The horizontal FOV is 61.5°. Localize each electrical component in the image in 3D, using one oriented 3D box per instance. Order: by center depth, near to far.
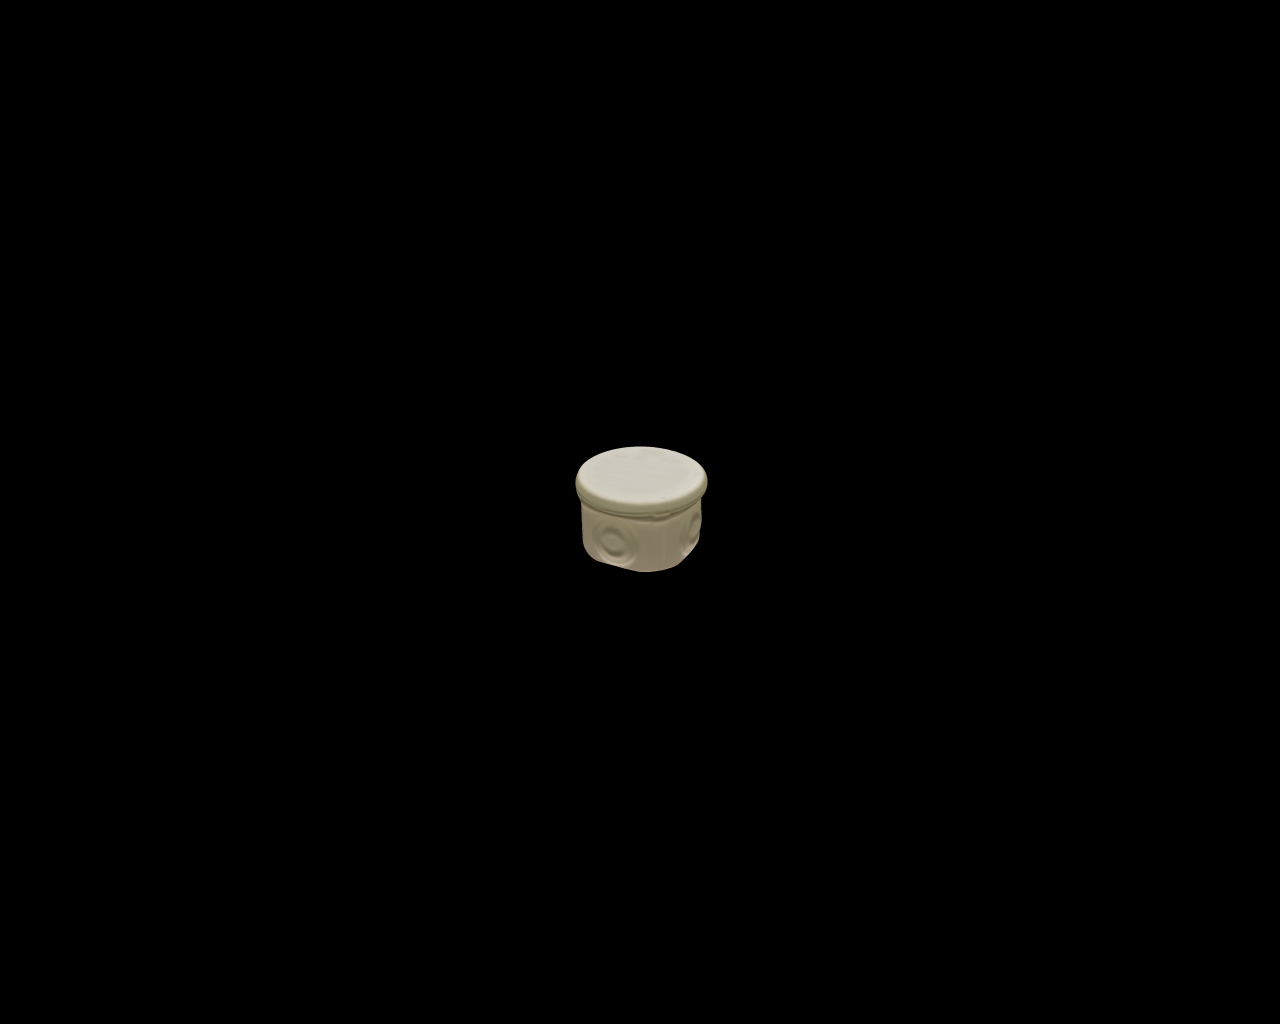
[{"bbox_3d":[0.001,-0.003,0.650,0.080,0.050,0.080,0,29,0],"label":"electrical component"}]
